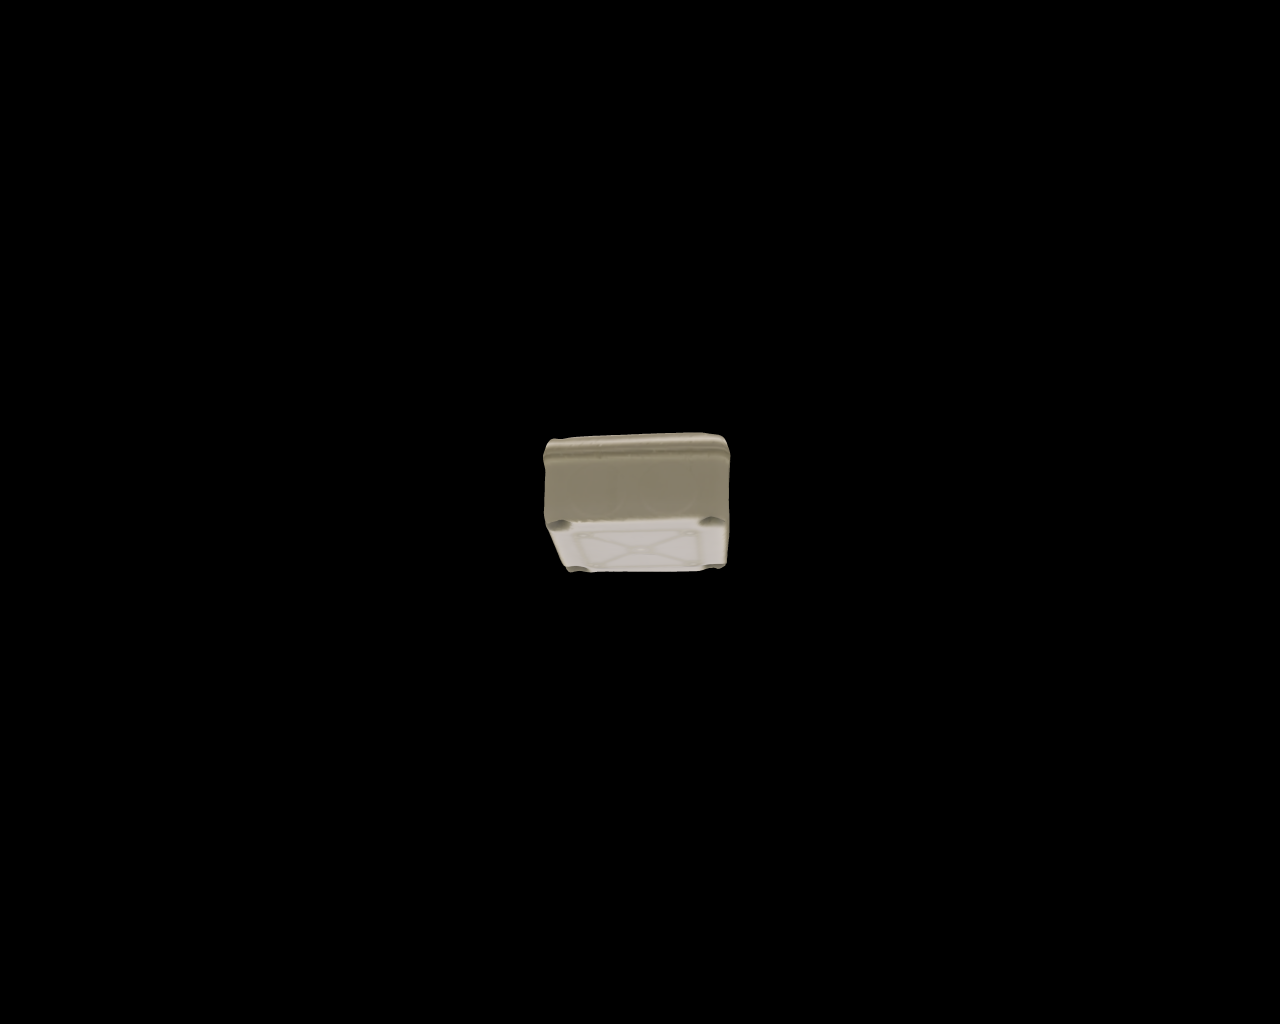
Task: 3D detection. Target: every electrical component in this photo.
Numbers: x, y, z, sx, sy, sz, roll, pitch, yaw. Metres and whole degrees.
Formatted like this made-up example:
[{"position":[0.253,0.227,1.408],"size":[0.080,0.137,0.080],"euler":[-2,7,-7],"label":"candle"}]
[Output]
[{"position":[0.001,-0.003,0.650],"size":[0.109,0.056,0.108],"euler":[-1,-19,3],"label":"electrical component"}]
